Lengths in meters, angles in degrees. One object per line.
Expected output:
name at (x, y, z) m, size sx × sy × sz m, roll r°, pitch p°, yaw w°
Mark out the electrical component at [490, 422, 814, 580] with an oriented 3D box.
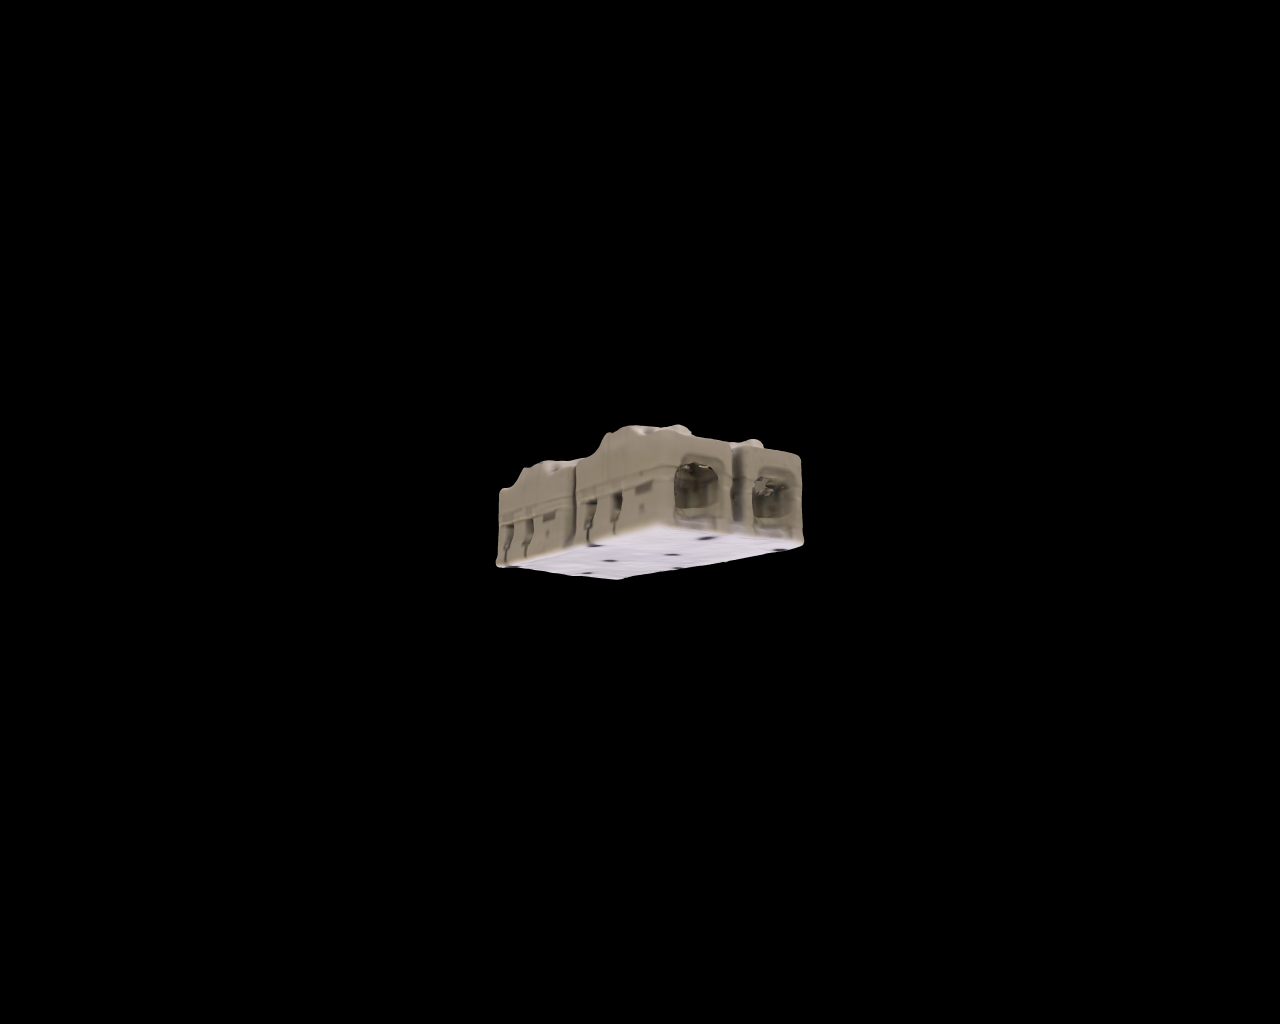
electrical component at (0.001, -0.003, 0.650) m, size 0.105 × 0.060 × 0.186 m, roll 8°, pitch -14°, yaw -35°
